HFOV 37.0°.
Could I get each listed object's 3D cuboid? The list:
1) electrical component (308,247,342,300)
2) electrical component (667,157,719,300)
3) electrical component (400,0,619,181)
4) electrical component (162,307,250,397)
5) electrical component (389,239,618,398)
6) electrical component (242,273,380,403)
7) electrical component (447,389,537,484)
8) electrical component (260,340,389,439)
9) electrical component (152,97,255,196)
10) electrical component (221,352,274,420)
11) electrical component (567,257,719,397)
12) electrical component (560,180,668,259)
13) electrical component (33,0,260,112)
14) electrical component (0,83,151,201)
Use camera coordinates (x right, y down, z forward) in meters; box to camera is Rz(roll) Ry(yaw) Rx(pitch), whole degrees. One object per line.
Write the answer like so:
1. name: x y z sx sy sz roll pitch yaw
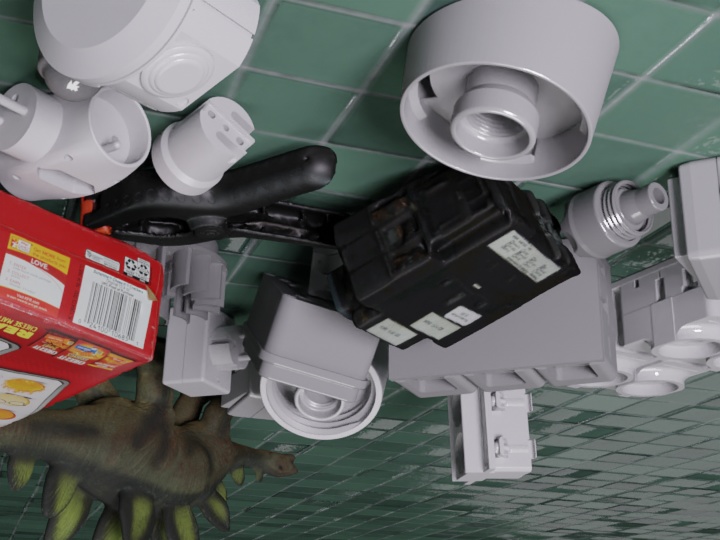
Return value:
1. electrical component: 0.000 0.000 0.737 0.066 0.048 0.055 16 162 -35
2. electrical component: 0.223 -0.022 0.643 0.061 0.061 0.096 -9 157 24
3. electrical component: 0.069 -0.088 0.508 0.099 0.064 0.099 12 153 6
4. electrical component: -0.115 0.065 0.881 0.077 0.065 0.047 -7 158 21
5. electrical component: 0.101 0.036 0.764 0.150 0.089 0.062 -8 157 22
6. electrical component: -0.037 0.047 0.767 0.078 0.057 0.113 18 -176 -15
7. electrical component: 0.113 0.119 0.937 0.063 0.121 0.078 2 159 -10
8. electrical component: -0.030 0.088 0.872 0.108 0.060 0.108 2 121 3
9. electrical component: -0.083 -0.067 0.574 0.040 0.040 0.046 17 149 -36
10. electrical component: -0.084 0.093 0.960 0.061 0.061 0.096 9 158 -19
11. electrical component: 0.236 0.048 0.830 0.105 0.060 0.186 12 156 -27
12. electrical component: 0.155 -0.033 0.643 0.043 0.043 0.062 15 154 -32
13. electrical component: -0.083 -0.105 0.419 0.080 0.080 0.051 -11 162 29
14. electrical component: -0.164 -0.071 0.557 0.077 0.043 0.079 -13 155 32
